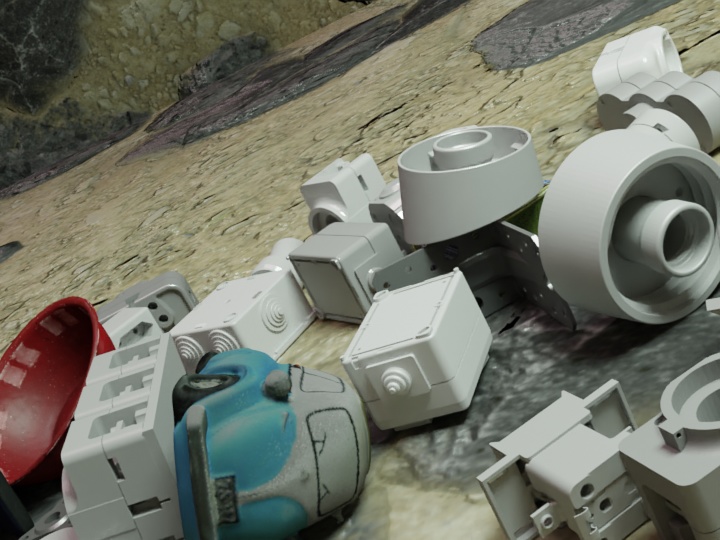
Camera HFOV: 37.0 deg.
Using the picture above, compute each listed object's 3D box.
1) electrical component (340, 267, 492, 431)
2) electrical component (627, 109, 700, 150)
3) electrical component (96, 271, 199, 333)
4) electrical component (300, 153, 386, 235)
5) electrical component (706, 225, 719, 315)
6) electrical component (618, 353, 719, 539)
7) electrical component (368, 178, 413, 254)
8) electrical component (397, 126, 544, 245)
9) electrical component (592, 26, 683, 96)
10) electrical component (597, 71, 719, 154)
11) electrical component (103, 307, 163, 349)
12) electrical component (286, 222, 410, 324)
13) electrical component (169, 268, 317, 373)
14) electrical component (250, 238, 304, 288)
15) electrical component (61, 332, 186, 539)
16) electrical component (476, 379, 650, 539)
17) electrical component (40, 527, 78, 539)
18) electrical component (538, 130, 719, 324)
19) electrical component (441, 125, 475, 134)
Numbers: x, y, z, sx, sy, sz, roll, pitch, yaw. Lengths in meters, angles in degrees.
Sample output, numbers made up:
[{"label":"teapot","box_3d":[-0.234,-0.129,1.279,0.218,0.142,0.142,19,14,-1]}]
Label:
[{"label":"electrical component","box_3d":[0.036,0.053,0.640,0.062,0.061,0.096,-18,21,26]},{"label":"electrical component","box_3d":[0.205,-0.079,0.766,0.047,0.055,0.055,-40,22,-23]},{"label":"electrical component","box_3d":[-0.198,0.045,0.999,0.095,0.053,0.059,-28,18,-1]},{"label":"electrical component","box_3d":[-0.005,-0.044,0.908,0.056,0.089,0.050,-40,22,-33]},{"label":"electrical component","box_3d":[0.199,0.007,0.511,0.042,0.063,0.081,-12,-18,36]},{"label":"electrical component","box_3d":[0.158,0.069,0.434,0.089,0.055,0.050,-32,19,-12]},{"label":"electrical component","box_3d":[0.049,-0.040,0.840,0.051,0.080,0.080,-39,21,-15]},{"label":"electrical component","box_3d":[0.073,-0.057,0.721,0.099,0.064,0.099,-11,22,5]},{"label":"electrical component","box_3d":[0.251,-0.177,0.960,0.059,0.053,0.095,-16,22,31]},{"label":"electrical component","box_3d":[0.226,-0.114,0.831,0.074,0.052,0.138,-32,19,-14]},{"label":"electrical component","box_3d":[-0.200,0.071,0.913,0.077,0.065,0.047,-4,29,49]},{"label":"electrical component","box_3d":[0.000,0.000,0.829,0.061,0.061,0.096,-37,20,-25]},{"label":"electrical component","box_3d":[-0.096,0.044,0.867,0.100,0.048,0.099,-12,24,40]},{"label":"electrical component","box_3d":[-0.068,0.004,0.941,0.045,0.045,0.055,-17,22,30]},{"label":"electrical component","box_3d":[-0.137,0.112,0.667,0.062,0.089,0.150,-18,19,0]},{"label":"electrical component","box_3d":[0.099,0.091,0.482,0.081,0.042,0.064,-33,23,-15]},{"label":"electrical component","box_3d":[-0.220,0.188,0.618,0.138,0.073,0.052,-29,19,-5]},{"label":"electrical component","box_3d":[0.161,-0.022,0.599,0.108,0.108,0.060,-34,25,-17]},{"label":"electrical component","box_3d":[0.083,-0.092,0.974,0.080,0.051,0.080,-25,19,9]}]
